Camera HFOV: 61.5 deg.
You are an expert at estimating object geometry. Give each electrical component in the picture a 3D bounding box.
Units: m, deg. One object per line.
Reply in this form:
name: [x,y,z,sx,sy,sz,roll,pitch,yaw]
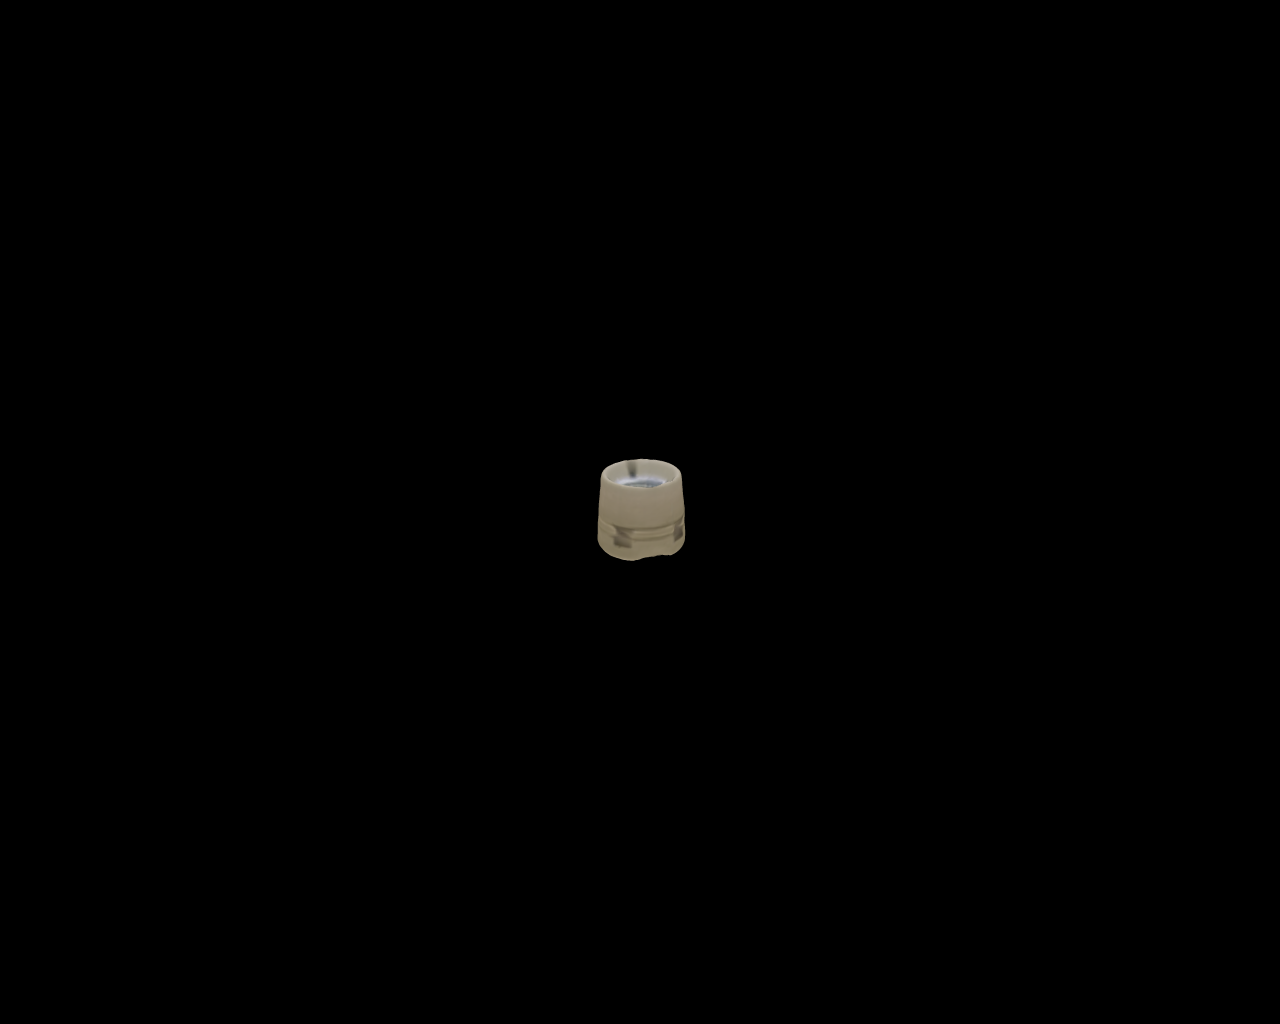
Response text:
electrical component: [0.001,-0.003,0.650,0.055,0.047,0.055,0,24,0]
